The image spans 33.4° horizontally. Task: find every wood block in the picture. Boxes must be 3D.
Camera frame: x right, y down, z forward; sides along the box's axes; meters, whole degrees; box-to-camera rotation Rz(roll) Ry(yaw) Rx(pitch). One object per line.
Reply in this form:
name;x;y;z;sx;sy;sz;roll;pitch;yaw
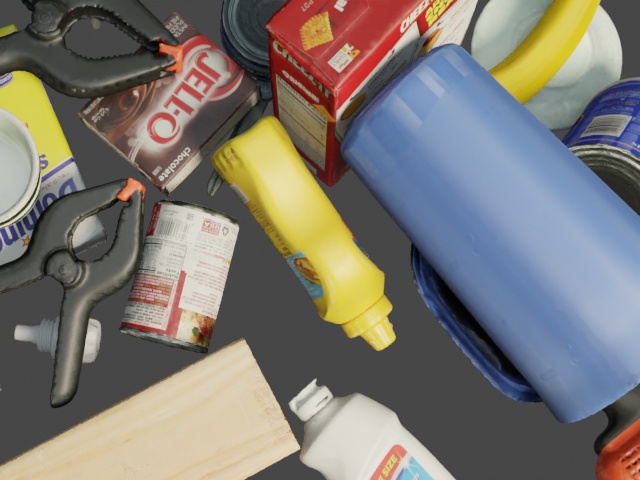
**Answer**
wood block;-0.128;0.158;0.764;0.206;0.091;0.090;-27;85;-9

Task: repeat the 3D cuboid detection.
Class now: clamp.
clamp;-0.207;-0.149;0.783;0.210;0.036;0.164;20;79;-3
clamp;-0.193;0.020;0.764;0.120;0.039;0.171;30;84;-10

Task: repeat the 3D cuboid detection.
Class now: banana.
banana;0.162;-0.147;0.834;0.197;0.069;0.037;-40;49;-17

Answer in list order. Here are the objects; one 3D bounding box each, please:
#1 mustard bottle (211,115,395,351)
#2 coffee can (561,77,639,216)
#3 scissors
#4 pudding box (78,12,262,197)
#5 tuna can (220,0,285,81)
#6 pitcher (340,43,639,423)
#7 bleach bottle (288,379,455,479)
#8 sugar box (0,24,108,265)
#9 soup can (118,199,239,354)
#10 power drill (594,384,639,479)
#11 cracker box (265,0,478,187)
mustard bottle;-0.005;0.001;0.795;0.058;0.096;0.191;-36;94;-11
coffee can;0.225;-0.050;0.794;0.103;0.103;0.140;44;40;1
scissors;-0.054;-0.138;0.853;0.096;0.016;0.201;42;80;2
pudding box;-0.114;-0.104;0.822;0.090;0.039;0.113;41;85;8
tuna can;-0.035;-0.170;0.833;0.086;0.034;0.086;1;81;-5
pitcher;0.124;-0.003;0.711;0.149;0.145;0.243;-43;87;2
bleach bottle;0.063;0.212;0.793;0.102;0.068;0.251;-41;86;-10
sugar box;-0.237;-0.063;0.807;0.093;0.048;0.176;-24;84;-9
soup can;-0.104;0.028;0.797;0.068;0.068;0.102;15;80;-4
power drill;0.239;0.080;0.800;0.184;0.057;0.188;-35;63;-13
cracker box;0.039;-0.144;0.762;0.072;0.214;0.164;41;80;9
